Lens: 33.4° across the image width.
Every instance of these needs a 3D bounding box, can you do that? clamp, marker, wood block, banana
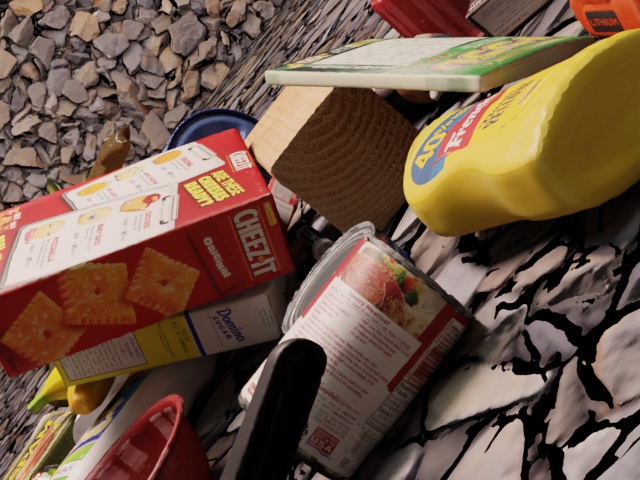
[{"bbox_3d":[-0.045,0.150,0.462,0.210,0.036,0.164,-45,38,42],"label":"clamp"},{"bbox_3d":[-0.005,0.001,0.833,0.020,0.020,0.121,-51,14,0],"label":"marker"},{"bbox_3d":[0.009,-0.071,0.822,0.090,0.090,0.206,-51,14,2],"label":"wood block"},{"bbox_3d":[-0.199,0.119,0.891,0.069,0.037,0.198,-62,16,-20],"label":"banana"}]

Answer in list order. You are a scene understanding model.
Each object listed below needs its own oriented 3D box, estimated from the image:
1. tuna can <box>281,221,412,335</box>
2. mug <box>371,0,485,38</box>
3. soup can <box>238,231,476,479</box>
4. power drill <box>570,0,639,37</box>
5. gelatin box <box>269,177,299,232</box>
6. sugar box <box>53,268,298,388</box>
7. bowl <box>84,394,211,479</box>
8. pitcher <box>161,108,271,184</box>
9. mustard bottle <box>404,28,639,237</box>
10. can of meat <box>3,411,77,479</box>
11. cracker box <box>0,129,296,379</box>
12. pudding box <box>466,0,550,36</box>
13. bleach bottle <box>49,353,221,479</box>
[{"bbox_3d":[0.017,0.032,0.648,0.086,0.033,0.086,-48,14,15],"label":"tuna can"},{"bbox_3d":[0.104,-0.209,0.887,0.117,0.081,0.093,-51,13,-1],"label":"mug"},{"bbox_3d":[0.017,0.056,0.513,0.102,0.068,0.068,-52,13,0],"label":"soup can"},{"bbox_3d":[0.118,-0.186,0.561,0.057,0.187,0.184,-49,12,6],"label":"power drill"},{"bbox_3d":[-0.045,-0.010,0.935,0.089,0.030,0.073,-76,10,-60],"label":"gelatin box"},{"bbox_3d":[-0.108,0.054,0.808,0.176,0.048,0.093,-11,26,13],"label":"sugar box"},{"bbox_3d":[-0.115,0.176,0.658,0.162,0.055,0.162,-48,14,15],"label":"bowl"},{"bbox_3d":[-0.123,-0.032,1.110,0.243,0.149,0.145,-35,36,59],"label":"pitcher"},{"bbox_3d":[0.094,-0.044,0.542,0.096,0.058,0.192,-48,11,-19],"label":"mustard bottle"},{"bbox_3d":[-0.240,0.207,0.987,0.084,0.057,0.102,-23,31,58],"label":"can of meat"},{"bbox_3d":[-0.140,0.003,0.794,0.213,0.072,0.164,-20,26,-5],"label":"cracker box"},{"bbox_3d":[0.163,-0.209,0.788,0.114,0.039,0.090,-41,18,40],"label":"pudding box"},{"bbox_3d":[-0.146,0.150,0.818,0.103,0.068,0.250,-35,18,50],"label":"bleach bottle"}]
